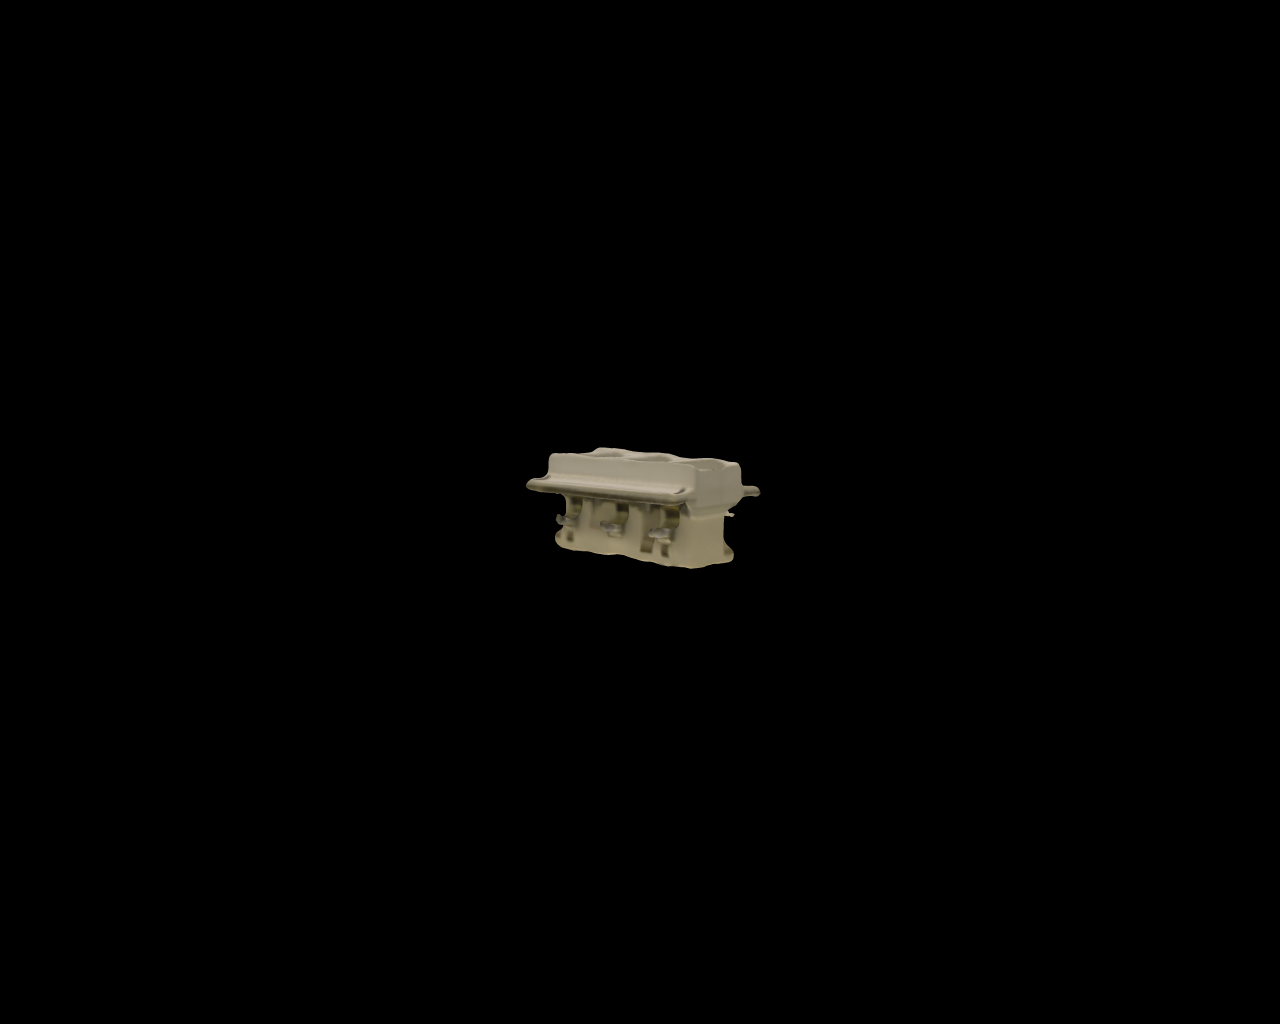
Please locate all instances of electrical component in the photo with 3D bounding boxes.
[{"bbox_3d":[0.001,-0.003,0.650,0.121,0.063,0.079,8,12,43],"label":"electrical component"}]
